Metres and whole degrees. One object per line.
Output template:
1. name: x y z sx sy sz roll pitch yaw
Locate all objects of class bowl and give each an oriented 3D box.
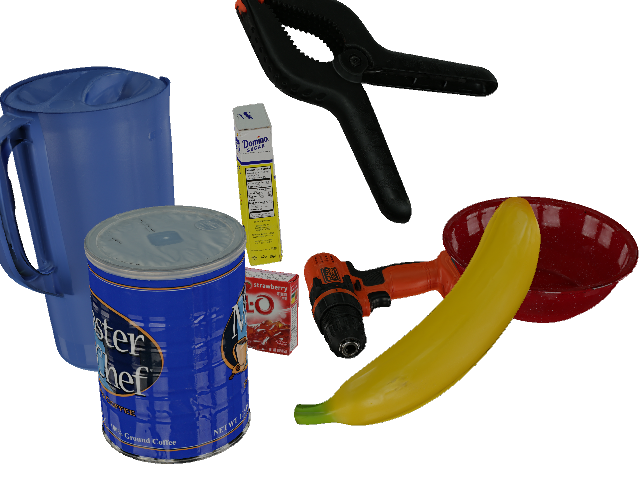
1. bowl: 0.182 0.022 0.902 0.162 0.055 0.162 0 30 0

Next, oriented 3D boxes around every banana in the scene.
1. banana: 0.071 0.040 0.592 0.197 0.037 0.070 -40 42 -23

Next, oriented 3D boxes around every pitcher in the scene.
1. pitcher: -0.188 -0.013 0.884 0.149 0.243 0.145 -6 24 -7

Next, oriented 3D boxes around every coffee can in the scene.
1. coffee can: -0.099 0.060 0.707 0.103 0.140 0.103 0 24 0

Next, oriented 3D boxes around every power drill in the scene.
1. power drill: 0.082 0.062 1.160 0.187 0.057 0.184 -4 28 -8

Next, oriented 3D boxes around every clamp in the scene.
1. clamp: 0.020 -0.117 0.804 0.210 0.164 0.036 31 -32 -5

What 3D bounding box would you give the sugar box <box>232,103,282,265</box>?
1. sugar box: -0.077 -0.068 1.293 0.048 0.176 0.093 -9 25 -6

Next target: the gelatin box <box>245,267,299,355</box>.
1. gelatin box: -0.066 0.065 1.004 0.089 0.073 0.030 7 18 17
